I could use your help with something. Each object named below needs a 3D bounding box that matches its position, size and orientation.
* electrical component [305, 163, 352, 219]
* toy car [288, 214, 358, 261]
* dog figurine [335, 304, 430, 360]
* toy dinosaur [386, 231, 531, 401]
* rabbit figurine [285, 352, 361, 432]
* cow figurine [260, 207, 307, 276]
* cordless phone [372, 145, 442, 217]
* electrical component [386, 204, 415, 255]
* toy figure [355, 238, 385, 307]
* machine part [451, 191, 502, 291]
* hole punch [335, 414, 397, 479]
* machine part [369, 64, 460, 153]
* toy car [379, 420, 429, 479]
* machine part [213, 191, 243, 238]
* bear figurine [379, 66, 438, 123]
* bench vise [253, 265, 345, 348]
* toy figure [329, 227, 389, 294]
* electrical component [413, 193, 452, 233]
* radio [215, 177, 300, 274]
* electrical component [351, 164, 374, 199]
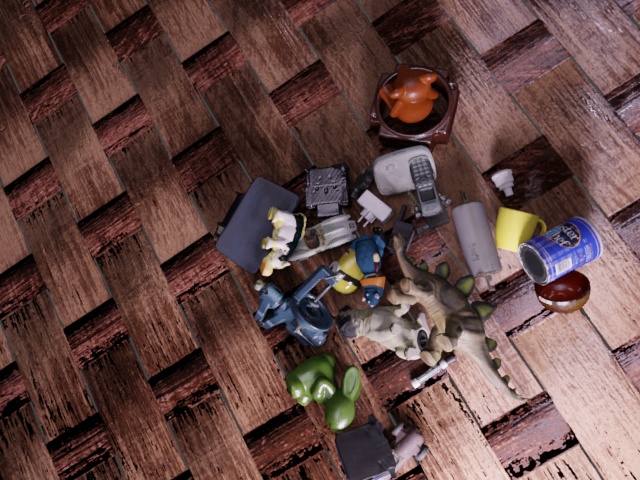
[{"bbox_3d":[0.021,-0.121,1.363,0.115,0.058,0.134,-8,77,14],"label":"electrical component"},{"bbox_3d":[-0.003,-0.004,1.340,0.202,0.056,0.073,-20,75,15],"label":"toy car"},{"bbox_3d":[0.146,0.219,1.264,0.191,0.121,0.172,-15,114,44],"label":"dog figurine"},{"bbox_3d":[0.297,0.180,1.169,0.198,0.105,0.471,-29,87,-36],"label":"toy dinosaur"},{"bbox_3d":[0.026,0.357,1.241,0.159,0.121,0.170,-31,58,-16],"label":"rabbit figurine"},{"bbox_3d":[-0.091,0.010,1.304,0.098,0.068,0.167,12,93,-19],"label":"cow figurine"},{"bbox_3d":[0.211,-0.125,1.281,0.147,0.088,0.184,-14,62,10],"label":"cordless phone"},{"bbox_3d":[0.202,-0.021,1.293,0.048,0.074,0.119,20,81,15],"label":"electrical component"},{"bbox_3d":[0.117,0.073,1.227,0.058,0.064,0.154,-10,87,-9],"label":"toy figure"},{"bbox_3d":[0.363,0.000,1.247,0.079,0.079,0.243,-14,76,10],"label":"machine part"},{"bbox_3d":[0.097,0.475,1.184,0.116,0.092,0.142,-14,54,-14],"label":"hole punch"},{"bbox_3d":[0.234,-0.327,1.338,0.201,0.087,0.201,13,81,16],"label":"machine part"},{"bbox_3d":[0.155,0.501,1.214,0.202,0.053,0.089,-45,76,1],"label":"toy car"},{"bbox_3d":[-0.229,-0.059,1.422,0.084,0.039,0.138,19,86,24],"label":"machine part"},{"bbox_3d":[0.196,-0.341,1.204,0.120,0.195,0.132,-27,74,10],"label":"bear figurine"},{"bbox_3d":[-0.040,0.137,1.280,0.224,0.129,0.240,47,115,9],"label":"bench vise"},{"bbox_3d":[0.095,0.051,1.301,0.180,0.082,0.089,-43,73,0],"label":"toy figure"},{"bbox_3d":[0.273,-0.068,1.299,0.102,0.045,0.078,-18,74,10],"label":"electrical component"},{"bbox_3d":[-0.159,-0.040,1.362,0.131,0.073,0.229,30,86,-4],"label":"radio"},{"bbox_3d":[0.108,-0.145,1.339,0.021,0.063,0.094,34,66,-17],"label":"electrical component"}]
